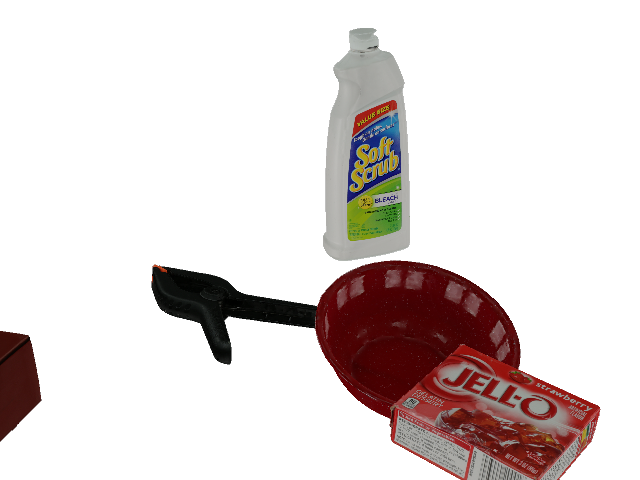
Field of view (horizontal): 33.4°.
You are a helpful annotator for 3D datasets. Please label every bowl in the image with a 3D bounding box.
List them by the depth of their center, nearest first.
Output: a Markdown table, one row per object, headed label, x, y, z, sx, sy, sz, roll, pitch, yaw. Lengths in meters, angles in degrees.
| label | x | y | z | sx | sy | sz | roll | pitch | yaw |
| --- | --- | --- | --- | --- | --- | --- | --- | --- | --- |
| bowl | 0.072 | 0.090 | 0.839 | 0.162 | 0.055 | 0.162 | 6 | 41 | -5 |

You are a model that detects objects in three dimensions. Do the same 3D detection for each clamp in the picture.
| label | x | y | z | sx | sy | sz | roll | pitch | yaw |
| --- | --- | --- | --- | --- | --- | --- | --- | --- | --- |
| clamp | -0.121 | 0.076 | 1.190 | 0.210 | 0.036 | 0.164 | 19 | 23 | 29 |

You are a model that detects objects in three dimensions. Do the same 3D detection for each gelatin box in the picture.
| label | x | y | z | sx | sy | sz | roll | pitch | yaw |
| --- | --- | --- | --- | --- | --- | --- | --- | --- | --- |
| gelatin box | 0.093 | 0.098 | 0.575 | 0.089 | 0.030 | 0.073 | 24 | 37 | 30 |

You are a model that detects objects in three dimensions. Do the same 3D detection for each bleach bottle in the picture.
| label | x | y | z | sx | sy | sz | roll | pitch | yaw |
| --- | --- | --- | --- | --- | --- | --- | --- | --- | --- |
| bleach bottle | 0.046 | -0.107 | 1.182 | 0.102 | 0.251 | 0.068 | -10 | 24 | -13 |

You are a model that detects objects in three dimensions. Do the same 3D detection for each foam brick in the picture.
| label | x | y | z | sx | sy | sz | roll | pitch | yaw |
| --- | --- | --- | --- | --- | --- | --- | --- | --- | --- |
| foam brick | -0.225 | 0.098 | 0.684 | 0.053 | 0.051 | 0.078 | 7 | 29 | 22 |
